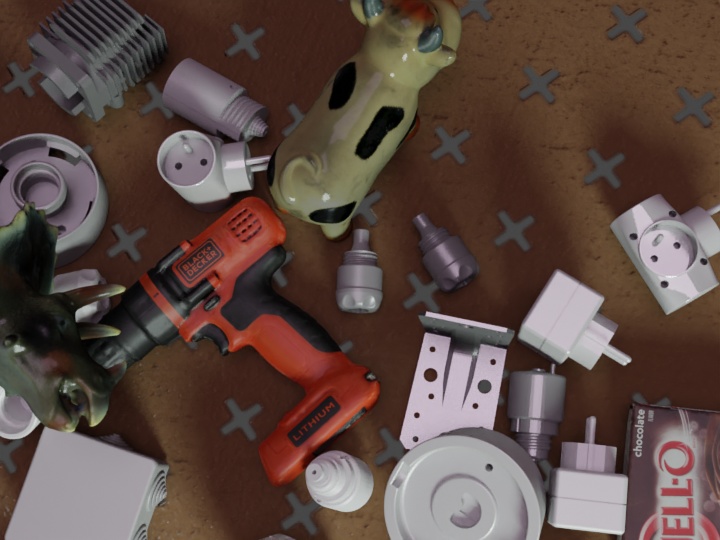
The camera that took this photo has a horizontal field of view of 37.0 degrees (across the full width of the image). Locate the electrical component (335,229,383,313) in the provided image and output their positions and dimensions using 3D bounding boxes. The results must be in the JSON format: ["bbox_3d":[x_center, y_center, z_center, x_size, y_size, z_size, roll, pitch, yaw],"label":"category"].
[{"bbox_3d":[0.000,0.000,0.802,0.035,0.035,0.061,1,77,6],"label":"electrical component"}]

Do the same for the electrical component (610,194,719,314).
[{"bbox_3d":[0.235,-0.020,0.776,0.079,0.044,0.077,-30,78,0],"label":"electrical component"}]

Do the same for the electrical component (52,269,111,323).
[{"bbox_3d":[-0.224,0.025,0.815,0.062,0.043,0.043,-12,79,5],"label":"electrical component"}]

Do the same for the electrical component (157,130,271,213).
[{"bbox_3d":[-0.103,-0.076,0.804,0.079,0.077,0.044,-8,79,4],"label":"electrical component"}]

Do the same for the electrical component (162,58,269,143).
[{"bbox_3d":[-0.107,-0.126,0.831,0.081,0.043,0.043,30,84,10],"label":"electrical component"}]

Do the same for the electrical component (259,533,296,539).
[{"bbox_3d":[-0.052,0.220,0.735,0.054,0.095,0.059,25,83,10],"label":"electrical component"}]

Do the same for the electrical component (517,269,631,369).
[{"bbox_3d":[0.155,0.044,0.753,0.076,0.083,0.047,32,84,11],"label":"electrical component"}]

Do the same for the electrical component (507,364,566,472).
[{"bbox_3d":[0.125,0.106,0.766,0.040,0.040,0.078,5,80,7],"label":"electrical component"}]

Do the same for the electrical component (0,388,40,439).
[{"bbox_3d":[-0.241,0.095,0.792,0.044,0.065,0.044,2,97,12],"label":"electrical component"}]

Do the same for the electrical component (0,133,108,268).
[{"bbox_3d":[-0.246,-0.054,0.834,0.099,0.064,0.099,2,74,-6],"label":"electrical component"}]

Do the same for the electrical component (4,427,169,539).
[{"bbox_3d":[-0.196,0.167,0.783,0.100,0.048,0.099,17,82,9],"label":"electrical component"}]

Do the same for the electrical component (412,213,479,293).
[{"bbox_3d":[0.060,-0.015,0.799,0.035,0.035,0.061,-33,76,-1],"label":"electrical component"}]

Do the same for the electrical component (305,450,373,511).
[{"bbox_3d":[-0.019,0.147,0.758,0.040,0.078,0.040,-6,71,17],"label":"electrical component"}]

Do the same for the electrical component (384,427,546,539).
[{"bbox_3d":[0.077,0.161,0.746,0.108,0.060,0.108,2,95,20],"label":"electrical component"}]

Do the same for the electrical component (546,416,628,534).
[{"bbox_3d":[0.157,0.140,0.744,0.047,0.065,0.076,5,80,7],"label":"electrical component"}]
